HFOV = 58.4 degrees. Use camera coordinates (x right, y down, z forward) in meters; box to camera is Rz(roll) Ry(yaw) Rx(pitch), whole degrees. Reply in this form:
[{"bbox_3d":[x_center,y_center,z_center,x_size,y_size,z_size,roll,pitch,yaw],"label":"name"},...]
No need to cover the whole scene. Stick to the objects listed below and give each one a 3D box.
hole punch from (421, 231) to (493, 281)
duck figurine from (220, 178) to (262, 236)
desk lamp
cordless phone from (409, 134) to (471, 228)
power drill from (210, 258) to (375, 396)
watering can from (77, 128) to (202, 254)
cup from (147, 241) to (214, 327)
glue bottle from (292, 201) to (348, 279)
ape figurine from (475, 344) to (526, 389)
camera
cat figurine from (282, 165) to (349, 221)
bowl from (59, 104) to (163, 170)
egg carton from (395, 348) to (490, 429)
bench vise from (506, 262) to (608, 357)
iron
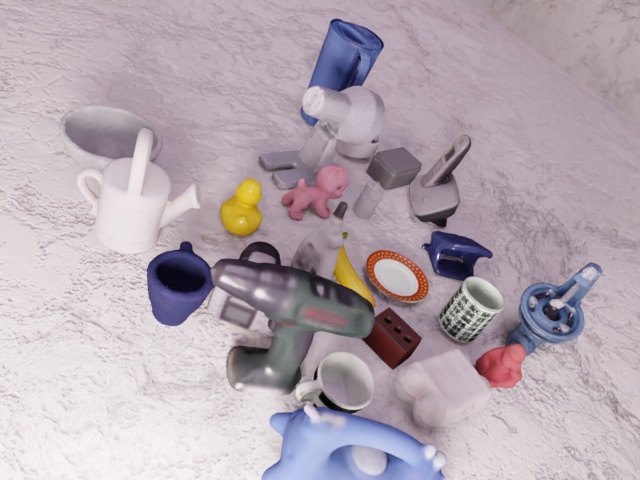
[{"bbox_3d":[0.278,0.018,1.162,0.109,0.091,0.101,11,41,-20],"label":"hole punch"},{"bbox_3d":[-0.132,-0.067,1.019,0.078,0.086,0.104,17,39,-13],"label":"duck figurine"},{"bbox_3d":[0.010,-0.218,1.172,0.204,0.213,0.117,-12,52,-39],"label":"desk lamp"},{"bbox_3d":[0.275,-0.134,1.257,0.094,0.185,0.147,16,39,-14],"label":"cordless phone"},{"bbox_3d":[-0.053,0.117,0.758,0.230,0.208,0.075,9,41,-22],"label":"power drill"},{"bbox_3d":[-0.269,-0.080,0.864,0.173,0.194,0.100,-1,46,-32],"label":"watering can"},{"bbox_3d":[-0.205,0.067,0.817,0.092,0.095,0.117,13,40,-17],"label":"cup"},{"bbox_3d":[0.009,0.003,0.952,0.037,0.173,0.078,-11,52,-39],"label":"glue bottle"},{"bbox_3d":[0.311,0.208,0.966,0.077,0.092,0.076,35,39,10],"label":"ape figurine"},{"bbox_3d":[-0.084,0.064,0.887,0.143,0.100,0.137,21,38,-8],"label":"camera"},{"bbox_3d":[0.002,-0.104,1.115,0.128,0.117,0.067,-8,50,-37],"label":"cat figurine"},{"bbox_3d":[-0.364,-0.158,0.993,0.168,0.074,0.167,17,39,-14],"label":"bowl"},{"bbox_3d":[0.191,0.230,0.888,0.151,0.069,0.107,-9,51,-38],"label":"egg carton"},{"bbox_3d":[0.446,0.102,1.064,0.121,0.219,0.208,33,38,8],"label":"bench vise"},{"bbox_3d":[0.066,0.270,0.710,0.259,0.141,0.118,18,39,-12],"label":"iron"}]
